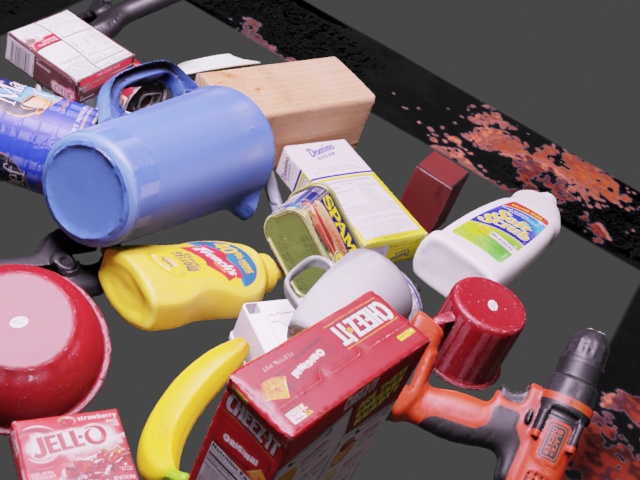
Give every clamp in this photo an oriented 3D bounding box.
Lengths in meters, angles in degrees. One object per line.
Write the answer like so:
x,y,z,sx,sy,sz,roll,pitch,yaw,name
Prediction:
-0.273,-0.273,1.319,0.165,0.036,0.209,8,39,41,clamp
-0.237,0.040,0.994,0.120,0.039,0.171,49,44,10,clamp

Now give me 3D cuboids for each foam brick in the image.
0.130,-0.053,1.251,0.053,0.078,0.051,34,38,13,foam brick

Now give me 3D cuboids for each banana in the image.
-0.112,0.151,0.909,0.070,0.037,0.197,-7,29,16,banana

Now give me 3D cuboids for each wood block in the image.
-0.048,-0.148,1.264,0.205,0.091,0.090,-15,51,-38,wood block

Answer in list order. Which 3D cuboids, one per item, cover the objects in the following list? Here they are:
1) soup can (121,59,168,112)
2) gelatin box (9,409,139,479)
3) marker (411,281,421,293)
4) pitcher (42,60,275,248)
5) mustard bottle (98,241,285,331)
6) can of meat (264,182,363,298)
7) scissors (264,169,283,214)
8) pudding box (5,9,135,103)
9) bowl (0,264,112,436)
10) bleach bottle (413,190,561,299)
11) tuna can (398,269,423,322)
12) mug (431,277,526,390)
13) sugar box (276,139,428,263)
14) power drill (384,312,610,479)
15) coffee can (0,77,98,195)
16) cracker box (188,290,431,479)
-0.235,-0.183,1.234,0.102,0.069,0.068,38,41,20,soup can
-0.198,0.176,0.857,0.089,0.030,0.073,-2,44,-29,gelatin box
0.055,0.058,1.130,0.120,0.020,0.020,-4,45,-30,marker
-0.162,-0.082,1.050,0.149,0.145,0.242,23,23,20,pitcher
-0.109,0.039,1.027,0.191,0.058,0.096,-4,34,-45,mustard bottle
-0.007,0.001,1.095,0.102,0.058,0.083,62,27,-9,can of meat
-0.043,-0.024,1.168,0.016,0.096,0.202,-17,78,-2,scissors
-0.273,-0.201,1.167,0.113,0.039,0.089,36,44,18,pudding box
-0.253,0.078,0.893,0.162,0.055,0.162,9,57,-14,bowl
0.211,-0.006,1.249,0.103,0.068,0.250,36,37,16,bleach bottle
0.058,0.067,1.066,0.086,0.086,0.033,36,41,16,tuna can
0.147,0.092,1.083,0.117,0.082,0.093,-1,44,-27,mug
0.033,-0.043,1.219,0.093,0.048,0.176,-10,45,-35,sugar box
0.161,0.138,0.996,0.188,0.057,0.184,24,74,10,power drill
-0.301,-0.105,1.080,0.140,0.103,0.102,18,38,-6,coffee can
-0.023,0.156,0.816,0.072,0.214,0.163,40,41,20,cracker box
